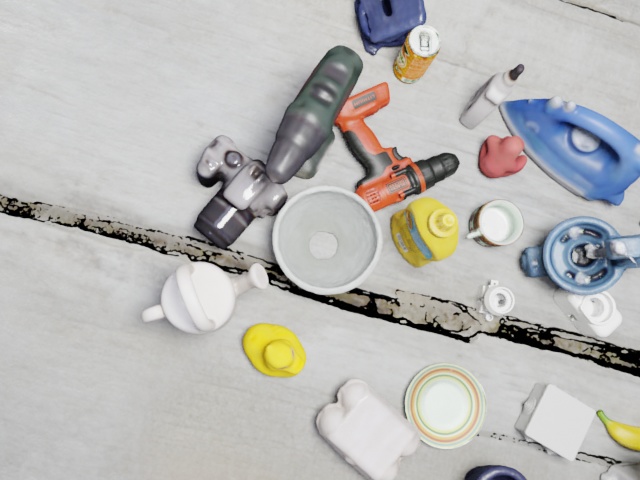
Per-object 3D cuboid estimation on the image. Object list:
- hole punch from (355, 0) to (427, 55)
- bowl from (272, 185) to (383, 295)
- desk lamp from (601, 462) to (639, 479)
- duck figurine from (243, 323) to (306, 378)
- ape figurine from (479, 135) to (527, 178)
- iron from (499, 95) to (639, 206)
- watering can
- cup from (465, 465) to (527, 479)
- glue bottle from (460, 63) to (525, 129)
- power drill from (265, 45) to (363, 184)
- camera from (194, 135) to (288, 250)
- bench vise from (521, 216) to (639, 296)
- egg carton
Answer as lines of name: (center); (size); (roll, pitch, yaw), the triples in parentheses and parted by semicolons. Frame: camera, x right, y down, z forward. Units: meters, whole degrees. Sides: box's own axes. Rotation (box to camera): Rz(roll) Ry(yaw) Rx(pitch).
hole punch: (0.113, -0.376, 0.939); (0.101, 0.091, 0.109); (-13, 84, -8)
bowl: (0.008, 0.003, 0.887); (0.167, 0.074, 0.167); (1, 83, -7)
desk lamp: (0.516, 0.384, 0.829); (0.118, 0.213, 0.203); (-2, 83, -7)
duck figurine: (-0.066, 0.166, 0.852); (0.104, 0.086, 0.077); (33, 80, -1)
ape figurine: (0.302, -0.142, 0.931); (0.076, 0.092, 0.078); (-36, 88, -9)
iron: (0.421, -0.169, 0.924); (0.258, 0.141, 0.119); (33, 80, -2)
watering can: (-0.161, 0.076, 0.798); (0.173, 0.194, 0.101); (-41, 89, -10)
cup: (0.263, 0.388, 0.858); (0.092, 0.095, 0.118); (-27, 86, -9)
glue bottle: (0.277, -0.234, 0.899); (0.037, 0.173, 0.078); (34, 80, -1)
power drill: (-0.016, -0.161, 0.837); (0.075, 0.208, 0.230); (28, 81, -2)
camera: (-0.138, -0.066, 0.865); (0.143, 0.100, 0.137); (39, 80, 0)
bench vise: (0.439, 0.007, 0.864); (0.207, 0.219, 0.121); (-23, 86, -9)
egg carton: (0.072, 0.289, 0.861); (0.150, 0.069, 0.107); (41, 80, 0)
